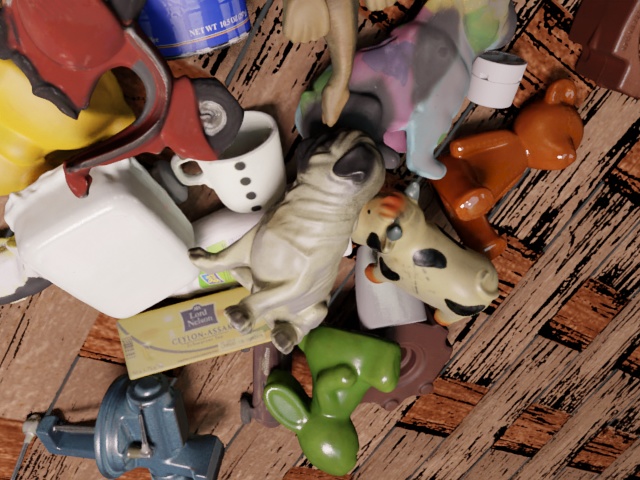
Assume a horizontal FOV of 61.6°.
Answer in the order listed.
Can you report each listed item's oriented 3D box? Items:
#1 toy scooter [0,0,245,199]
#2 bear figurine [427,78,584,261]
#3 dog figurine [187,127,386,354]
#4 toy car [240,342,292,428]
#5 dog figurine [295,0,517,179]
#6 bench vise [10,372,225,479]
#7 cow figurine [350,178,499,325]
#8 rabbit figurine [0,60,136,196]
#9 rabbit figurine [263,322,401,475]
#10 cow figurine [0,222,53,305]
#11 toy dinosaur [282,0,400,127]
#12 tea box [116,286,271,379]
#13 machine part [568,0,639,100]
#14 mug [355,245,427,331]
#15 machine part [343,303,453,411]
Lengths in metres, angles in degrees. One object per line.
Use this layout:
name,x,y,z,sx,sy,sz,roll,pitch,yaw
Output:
toy scooter,-0.154,-0.107,0.375,0.135,0.075,0.183,-41,115,0
bear figurine,0.228,-0.082,0.611,0.196,0.132,0.120,-25,134,5
dog figurine,0.000,0.000,0.507,0.190,0.121,0.172,-42,160,4
toy car,-0.064,0.178,0.725,0.089,0.053,0.201,-3,123,-13
dog figurine,0.087,-0.182,0.515,0.191,0.109,0.219,8,114,-20
bench vise,-0.248,0.254,0.677,0.241,0.129,0.223,1,133,5
cow figurine,0.103,0.012,0.563,0.195,0.127,0.085,33,65,-11
rabbit figurine,-0.254,-0.096,0.467,0.173,0.122,0.162,-32,136,20
rabbit figurine,0.012,0.188,0.637,0.159,0.121,0.170,13,83,-1
cow figurine,-0.288,0.022,0.539,0.167,0.068,0.098,-11,130,-8
toy dinosaur,-0.034,-0.297,0.340,0.105,0.199,0.470,-16,125,-7
tea box,-0.131,0.099,0.613,0.170,0.098,0.068,-15,85,-11
machine part,0.390,-0.252,0.579,0.201,0.087,0.201,6,120,-21
mug,0.080,0.055,0.669,0.081,0.109,0.107,-7,80,-7
machine part,0.102,0.164,0.767,0.179,0.056,0.179,-8,122,-13
